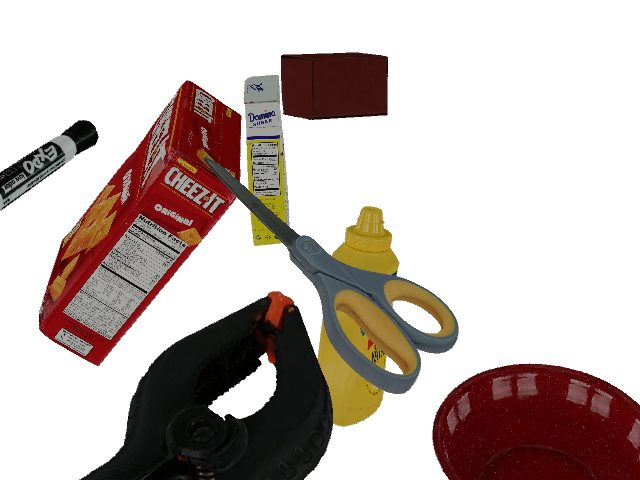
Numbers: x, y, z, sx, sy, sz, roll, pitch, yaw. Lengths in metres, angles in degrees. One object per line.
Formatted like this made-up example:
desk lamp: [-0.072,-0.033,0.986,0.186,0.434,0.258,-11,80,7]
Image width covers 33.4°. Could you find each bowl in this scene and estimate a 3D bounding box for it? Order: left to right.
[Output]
bowl: [0.160,0.161,0.767,0.162,0.055,0.162,-1,35,1]

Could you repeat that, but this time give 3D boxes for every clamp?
clamp: [-0.035,0.089,0.392,0.120,0.039,0.171,24,49,17]

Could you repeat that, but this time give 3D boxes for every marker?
marker: [-0.174,-0.045,0.654,0.020,0.020,0.121,0,28,26]

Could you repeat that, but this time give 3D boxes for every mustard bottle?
mustard bottle: [0.034,0.063,0.958,0.058,0.192,0.096,14,19,24]

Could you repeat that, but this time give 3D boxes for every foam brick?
foam brick: [0.012,-0.131,0.905,0.078,0.051,0.053,-7,16,-30]

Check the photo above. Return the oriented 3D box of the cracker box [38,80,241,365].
cracker box: [-0.159,-0.020,0.947,0.072,0.214,0.164,33,22,-20]

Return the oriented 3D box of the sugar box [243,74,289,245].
sugar box: [-0.063,-0.092,1.228,0.048,0.176,0.093,-5,26,-1]

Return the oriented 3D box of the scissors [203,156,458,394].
scissors: [0.011,0.011,0.657,0.096,0.016,0.202,-7,48,-36]
